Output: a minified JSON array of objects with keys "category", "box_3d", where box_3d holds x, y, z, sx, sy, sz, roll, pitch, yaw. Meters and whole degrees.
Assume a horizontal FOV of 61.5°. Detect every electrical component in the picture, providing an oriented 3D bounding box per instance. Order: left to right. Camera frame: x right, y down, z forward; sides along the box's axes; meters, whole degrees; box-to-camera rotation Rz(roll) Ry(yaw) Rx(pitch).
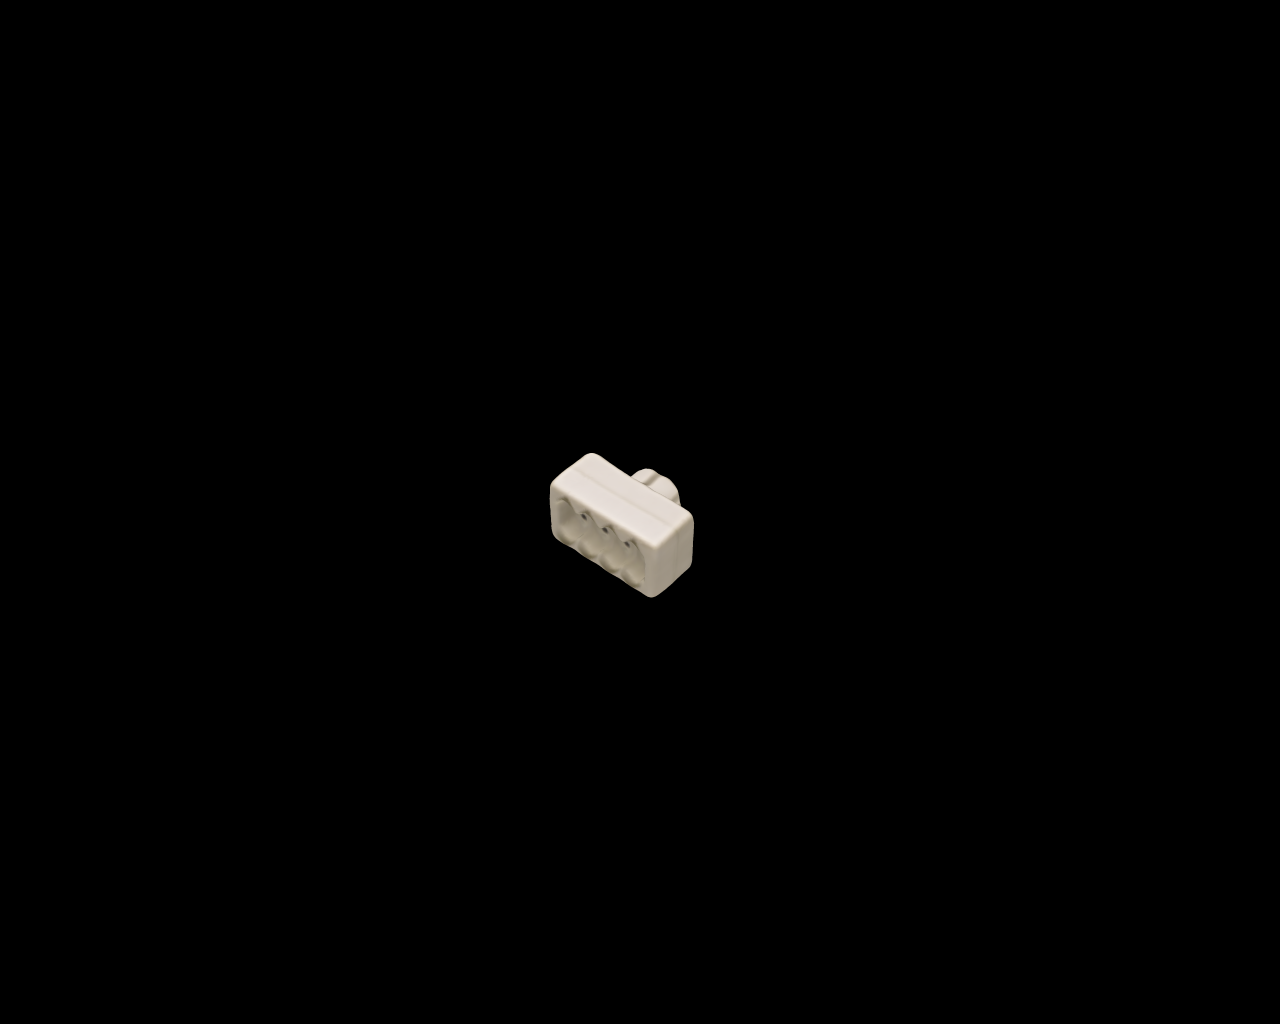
[{"category":"electrical component","box_3d":[0.001,-0.003,0.650,0.083,0.047,0.076,32,54,27]}]
